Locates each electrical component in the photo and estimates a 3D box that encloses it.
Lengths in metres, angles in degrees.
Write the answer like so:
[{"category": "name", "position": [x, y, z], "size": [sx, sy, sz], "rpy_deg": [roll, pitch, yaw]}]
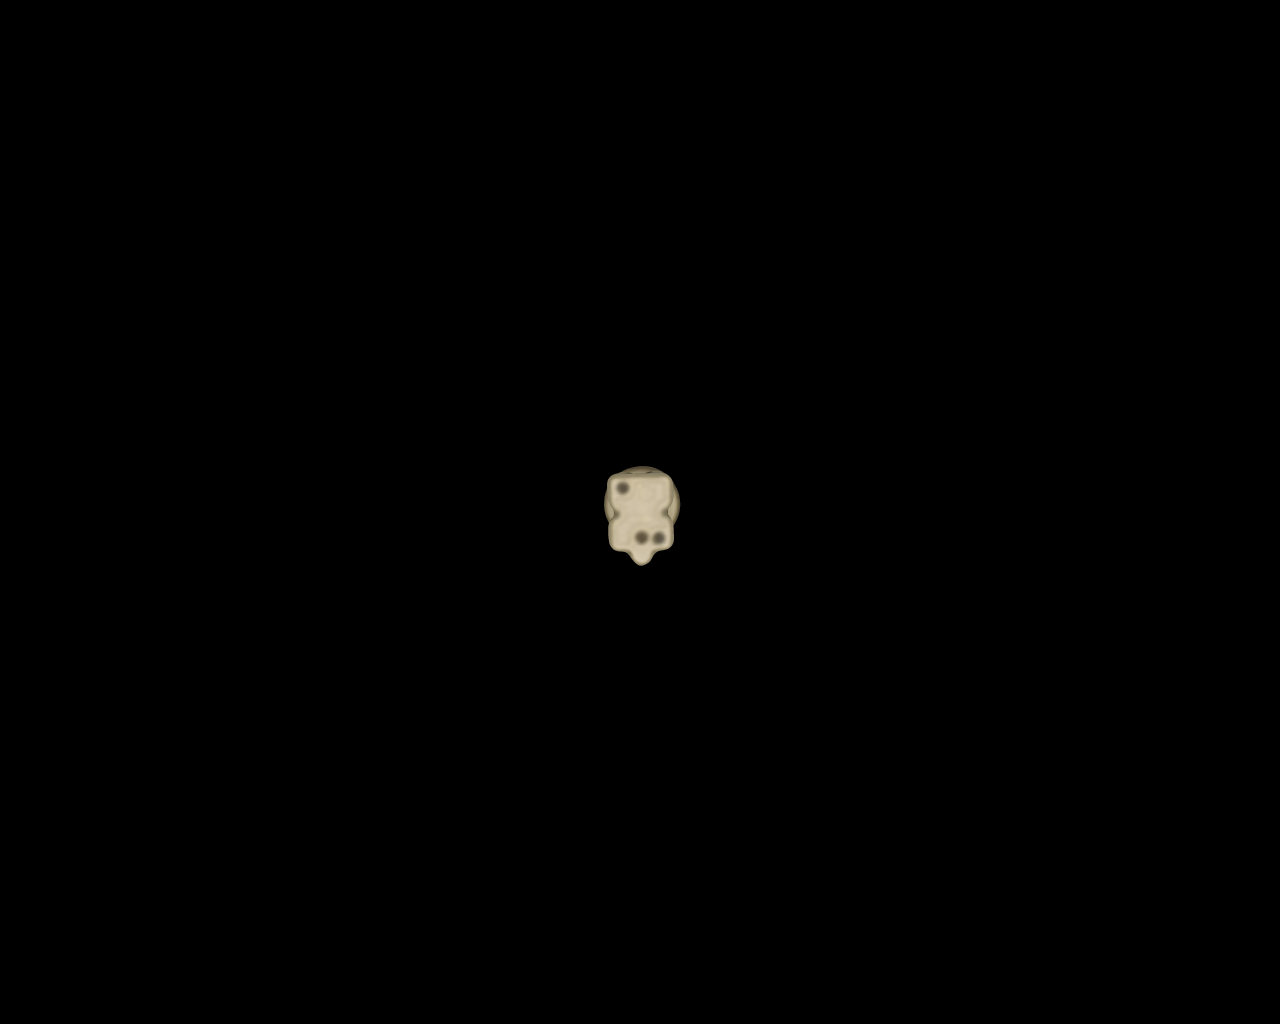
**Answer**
[{"category": "electrical component", "position": [0.001, -0.003, 0.650], "size": [0.048, 0.066, 0.055], "rpy_deg": [0, 8, 0]}]
